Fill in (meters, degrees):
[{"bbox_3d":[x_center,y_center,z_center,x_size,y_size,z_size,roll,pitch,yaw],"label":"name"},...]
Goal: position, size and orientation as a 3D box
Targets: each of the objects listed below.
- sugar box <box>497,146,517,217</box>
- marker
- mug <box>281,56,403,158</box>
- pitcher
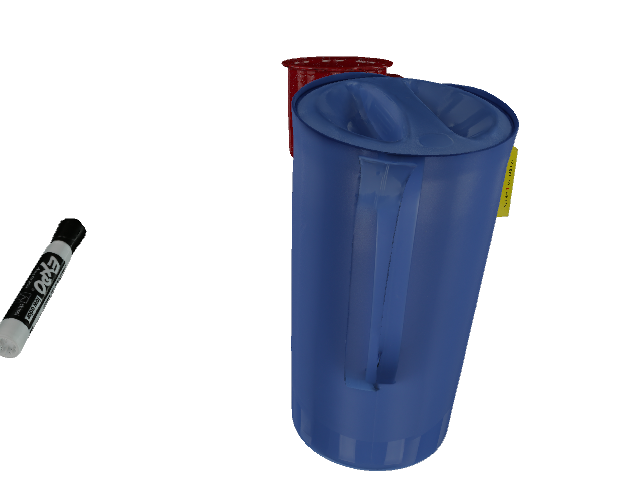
[{"bbox_3d":[0.149,-0.071,1.298,0.176,0.093,0.048,-7,25,-22],"label":"sugar box"},{"bbox_3d":[-0.174,0.025,0.670,0.020,0.020,0.121,0,38,12],"label":"marker"},{"bbox_3d":[0.025,-0.111,0.903,0.117,0.081,0.093,-8,17,-25],"label":"mug"},{"bbox_3d":[0.039,0.028,0.670,0.149,0.243,0.145,-15,34,-32],"label":"pitcher"}]
